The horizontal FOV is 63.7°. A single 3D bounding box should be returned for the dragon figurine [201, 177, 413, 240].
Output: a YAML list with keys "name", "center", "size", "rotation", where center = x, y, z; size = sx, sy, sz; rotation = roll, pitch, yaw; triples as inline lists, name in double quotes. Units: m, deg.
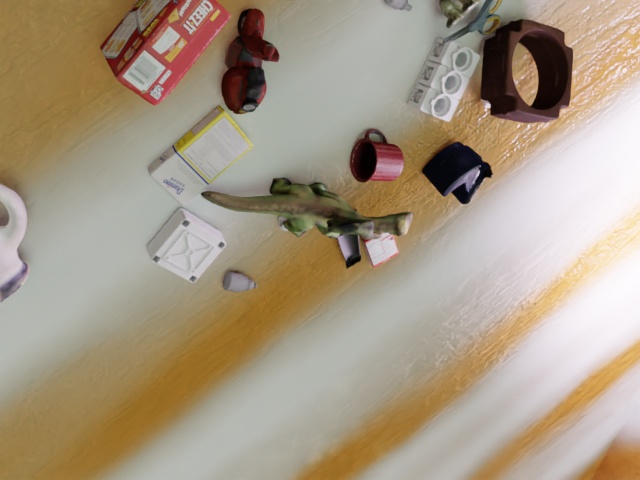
- name: "dragon figurine"
  center: [0.003, -0.049, 0.983]
  size: [0.410, 0.121, 0.244]
  rotation: [2, 8, -32]

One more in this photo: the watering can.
- name: "watering can"
  center: [-0.620, 0.035, 0.797]
  size: [0.350, 0.219, 0.106]
  rotation: [-26, 36, -14]
